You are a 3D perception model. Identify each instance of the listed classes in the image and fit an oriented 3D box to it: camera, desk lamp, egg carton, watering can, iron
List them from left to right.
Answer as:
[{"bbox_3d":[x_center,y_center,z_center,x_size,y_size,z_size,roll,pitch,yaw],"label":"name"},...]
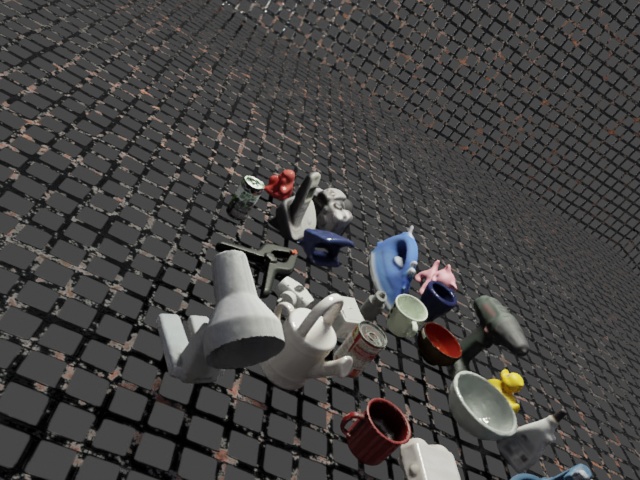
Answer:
[{"bbox_3d":[-0.159,0.134,0.896,0.118,0.213,0.202,11,36,-40],"label":"desk lamp"},{"bbox_3d":[-0.014,0.174,1.019,0.173,0.194,0.101,37,27,2],"label":"watering can"},{"bbox_3d":[0.047,-0.085,1.609,0.137,0.100,0.143,-2,45,-50],"label":"camera"},{"bbox_3d":[0.215,0.069,1.511,0.119,0.141,0.258,28,28,-15],"label":"iron"},{"bbox_3d":[0.191,0.420,0.998,0.107,0.069,0.150,24,29,-21],"label":"egg carton"}]

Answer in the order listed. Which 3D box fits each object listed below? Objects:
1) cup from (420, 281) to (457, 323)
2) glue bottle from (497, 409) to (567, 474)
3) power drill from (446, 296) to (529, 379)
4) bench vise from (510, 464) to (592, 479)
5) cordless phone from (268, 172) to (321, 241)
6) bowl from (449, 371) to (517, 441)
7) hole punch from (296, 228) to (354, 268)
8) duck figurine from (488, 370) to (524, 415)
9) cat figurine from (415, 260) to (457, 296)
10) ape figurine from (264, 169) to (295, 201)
[{"bbox_3d":[0.303,0.167,1.506,0.091,0.095,0.118,47,29,22],"label":"cup"},{"bbox_3d":[0.454,0.411,1.201,0.037,0.173,0.078,3,41,-47],"label":"glue bottle"},{"bbox_3d":[0.388,0.245,1.353,0.076,0.208,0.229,26,28,-17],"label":"power drill"},{"bbox_3d":[0.404,0.450,1.029,0.121,0.219,0.208,41,27,11],"label":"bench vise"},{"bbox_3d":[-0.033,-0.095,1.441,0.094,0.185,0.148,40,27,9],"label":"cordless phone"},{"bbox_3d":[0.338,0.372,1.239,0.168,0.074,0.167,27,28,-16],"label":"bowl"},{"bbox_3d":[0.013,0.005,1.437,0.109,0.091,0.101,8,38,-42],"label":"hole punch"},{"bbox_3d":[0.454,0.362,1.377,0.078,0.086,0.104,18,32,-31],"label":"duck figurine"},{"bbox_3d":[0.334,0.109,1.610,0.067,0.117,0.127,24,29,-21],"label":"cat figurine"},{"bbox_3d":[-0.101,-0.154,1.560,0.076,0.092,0.077,22,30,-24],"label":"ape figurine"}]
